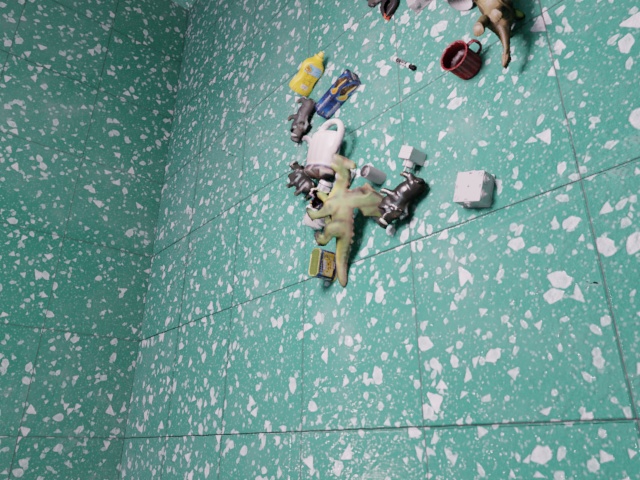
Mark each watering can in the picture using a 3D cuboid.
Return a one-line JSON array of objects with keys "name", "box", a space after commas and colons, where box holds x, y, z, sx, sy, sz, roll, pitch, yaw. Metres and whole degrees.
[{"name": "watering can", "box": [-0.001, -0.331, 1.925, 0.347, 0.103, 0.226, -4, 71, 65]}]

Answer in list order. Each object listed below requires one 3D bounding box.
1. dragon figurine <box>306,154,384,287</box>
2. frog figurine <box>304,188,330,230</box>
[{"name": "dragon figurine", "box": [0.101, -0.072, 1.633, 0.241, 0.123, 0.410, -20, 91, 29]}, {"name": "frog figurine", "box": [0.006, -0.092, 1.820, 0.140, 0.123, 0.155, -118, 21, -44]}]
